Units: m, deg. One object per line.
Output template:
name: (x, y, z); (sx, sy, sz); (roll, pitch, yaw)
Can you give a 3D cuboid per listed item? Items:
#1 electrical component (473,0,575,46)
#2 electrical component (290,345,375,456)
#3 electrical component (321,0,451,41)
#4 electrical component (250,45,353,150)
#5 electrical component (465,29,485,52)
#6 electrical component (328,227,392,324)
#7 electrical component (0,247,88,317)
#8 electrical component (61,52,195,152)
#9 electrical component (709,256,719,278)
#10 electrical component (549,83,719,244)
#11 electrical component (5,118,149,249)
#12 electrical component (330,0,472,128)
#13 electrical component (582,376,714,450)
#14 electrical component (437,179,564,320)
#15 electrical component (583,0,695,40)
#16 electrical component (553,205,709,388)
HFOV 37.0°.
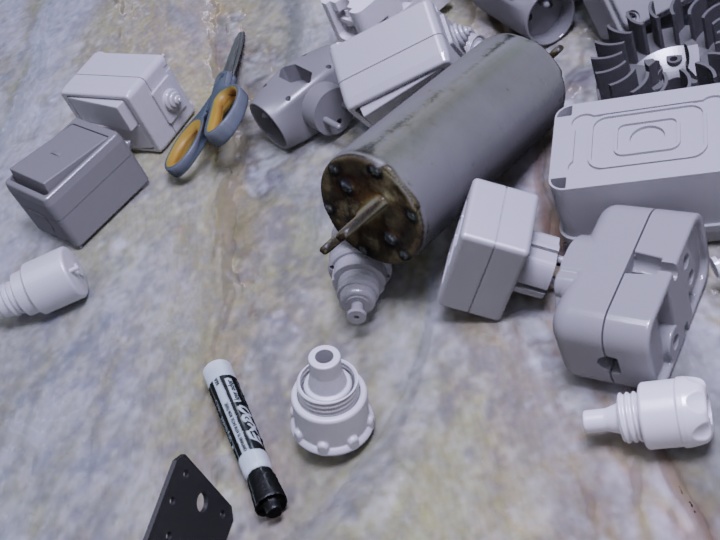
electrical component: (0.136, -0.213, 0.811); (0.079, 0.044, 0.077); (-33, 42, -8)
electrical component: (-0.017, 0.068, 0.594); (0.048, 0.062, 0.048); (-3, 43, 2)
electrical component: (0.023, -0.212, 0.857); (0.089, 0.055, 0.050); (-43, 45, -17)
electrical component: (-0.031, -0.125, 0.807); (0.077, 0.043, 0.079); (-41, 44, -15)
electrical component: (0.078, -0.164, 0.799); (0.061, 0.035, 0.035); (18, 58, 35)
electrical component: (0.000, 0.000, 0.672); (0.040, 0.040, 0.078); (-11, 45, 16)
electrical component: (-0.233, 0.013, 0.774); (0.078, 0.040, 0.040); (-24, 42, 3)
electrical component: (-0.187, -0.135, 0.881); (0.096, 0.061, 0.061); (9, 53, 33)
electrical component: (0.227, -0.016, 0.575); (0.078, 0.040, 0.040); (-22, 42, 5)
electrical component: (0.173, -0.058, 0.631); (0.113, 0.057, 0.078); (-6, 46, 22)
electrical component: (-0.217, -0.076, 0.838); (0.062, 0.061, 0.096); (22, 61, 39)
electrical component: (0.038, -0.140, 0.756); (0.096, 0.062, 0.061); (-23, 67, 20)
electrical component: (0.142, 0.072, 0.535); (0.061, 0.035, 0.035); (-9, 45, 22)
electrical component: (0.092, -0.006, 0.621); (0.077, 0.065, 0.047); (16, 51, 1)
electrical component: (0.199, -0.232, 0.746); (0.109, 0.108, 0.056); (-28, 8, -2)
electrical component: (0.144, 0.013, 0.579); (0.059, 0.053, 0.095); (9, 53, 33)
